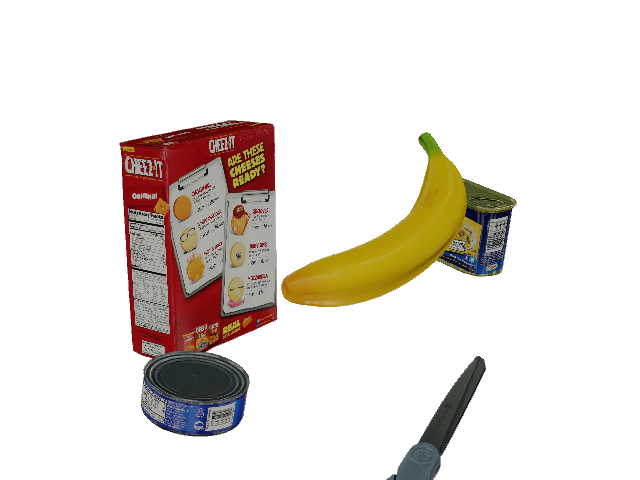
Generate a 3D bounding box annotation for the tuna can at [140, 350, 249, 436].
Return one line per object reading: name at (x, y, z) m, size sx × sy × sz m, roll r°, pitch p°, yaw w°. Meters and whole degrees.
tuna can at (-0.102, 0.123, 0.865) m, size 0.086 × 0.034 × 0.086 m, roll 8°, pitch 20°, yaw -3°

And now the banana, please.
banana at (0.052, -0.003, 0.750) m, size 0.070 × 0.037 × 0.197 m, roll 28°, pitch 48°, yaw 19°

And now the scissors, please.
scissors at (0.068, 0.136, 0.592) m, size 0.096 × 0.016 × 0.201 m, roll 24°, pitch 45°, yaw 37°

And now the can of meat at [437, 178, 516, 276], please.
can of meat at (0.163, -0.015, 1.187) m, size 0.057 × 0.084 × 0.102 m, roll -13°, pitch 28°, yaw -39°

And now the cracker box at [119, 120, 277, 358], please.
cracker box at (-0.118, -0.004, 1.070) m, size 0.072 × 0.214 × 0.163 m, roll 9°, pitch 18°, yaw 34°
